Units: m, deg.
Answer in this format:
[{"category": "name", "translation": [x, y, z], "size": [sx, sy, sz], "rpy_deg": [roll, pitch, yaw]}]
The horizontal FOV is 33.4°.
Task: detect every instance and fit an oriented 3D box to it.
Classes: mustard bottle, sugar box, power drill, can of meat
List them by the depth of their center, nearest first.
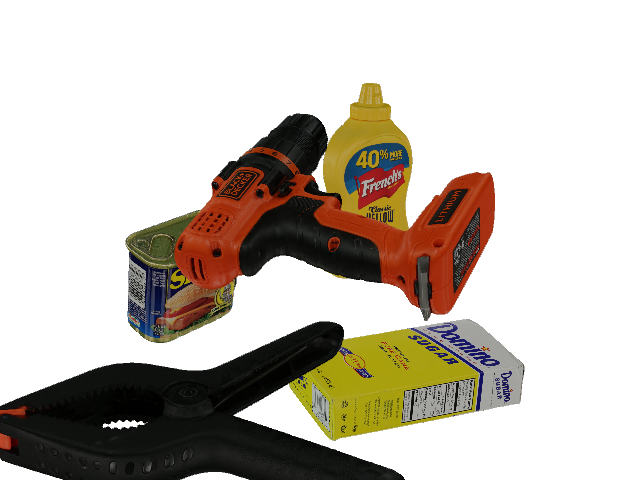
[{"category": "power drill", "translation": [0.018, -0.022, 0.723], "size": [0.188, 0.057, 0.184], "rpy_deg": [9, 41, 24]}, {"category": "sugar box", "translation": [0.071, 0.113, 0.896], "size": [0.176, 0.048, 0.093], "rpy_deg": [-10, 26, -21]}, {"category": "can of meat", "translation": [-0.119, 0.031, 0.926], "size": [0.101, 0.084, 0.058], "rpy_deg": [-23, 43, -40]}, {"category": "mustard bottle", "translation": [0.048, -0.062, 1.074], "size": [0.096, 0.192, 0.058], "rpy_deg": [-8, 19, -29]}]

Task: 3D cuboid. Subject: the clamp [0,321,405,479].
[{"category": "clamp", "translation": [-0.067, 0.091, 0.576], "size": [0.210, 0.036, 0.164], "rpy_deg": [1, 24, -5]}]
